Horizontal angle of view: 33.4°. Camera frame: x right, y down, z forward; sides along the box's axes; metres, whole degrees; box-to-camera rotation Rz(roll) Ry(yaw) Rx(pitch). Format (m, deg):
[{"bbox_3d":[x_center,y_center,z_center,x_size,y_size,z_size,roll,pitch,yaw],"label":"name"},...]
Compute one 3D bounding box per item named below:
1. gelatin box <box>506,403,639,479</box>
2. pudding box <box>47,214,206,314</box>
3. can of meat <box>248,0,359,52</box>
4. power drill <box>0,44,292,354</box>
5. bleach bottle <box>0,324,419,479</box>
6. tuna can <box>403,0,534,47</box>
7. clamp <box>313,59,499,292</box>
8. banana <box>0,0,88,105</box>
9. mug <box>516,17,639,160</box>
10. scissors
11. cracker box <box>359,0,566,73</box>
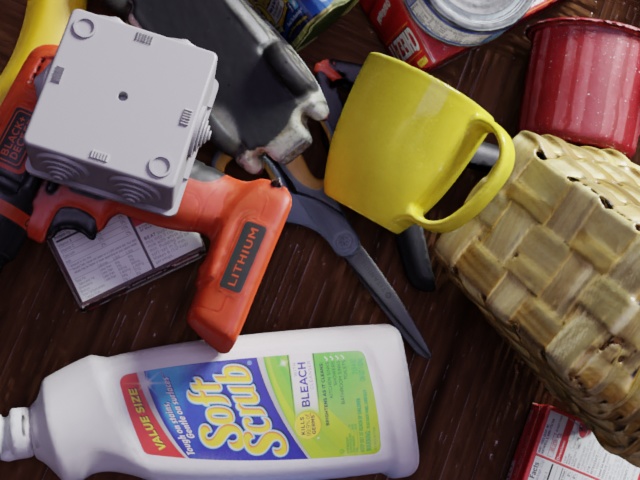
[{"bbox_3d":[0.176,0.161,0.732,0.089,0.030,0.073,23,80,-9],"label":"gelatin box"},{"bbox_3d":[-0.135,-0.023,0.678,0.090,0.039,0.113,-26,86,-12],"label":"pudding box"},{"bbox_3d":[-0.019,-0.175,0.693,0.057,0.102,0.084,-38,95,-14],"label":"can of meat"},{"bbox_3d":[-0.124,-0.003,0.626,0.187,0.057,0.184,24,77,-5],"label":"power drill"},{"bbox_3d":[-0.070,0.114,0.665,0.250,0.068,0.102,-6,83,-12],"label":"bleach bottle"},{"bbox_3d":[0.096,-0.169,0.681,0.086,0.034,0.086,1,85,-13],"label":"tuna can"},{"bbox_3d":[0.067,-0.064,0.729,0.120,0.039,0.171,-37,93,-12],"label":"clamp"},{"bbox_3d":[-0.187,-0.129,0.680,0.069,0.037,0.197,24,78,-10],"label":"banana"},{"bbox_3d":[0.190,-0.097,0.745,0.117,0.093,0.081,15,84,-43],"label":"mug"},{"bbox_3d":[-0.005,0.001,0.709,0.096,0.016,0.202,-20,93,4],"label":"scissors"},{"bbox_3d":[0.083,-0.241,0.741,0.164,0.072,0.214,-29,91,-14],"label":"cracker box"}]
